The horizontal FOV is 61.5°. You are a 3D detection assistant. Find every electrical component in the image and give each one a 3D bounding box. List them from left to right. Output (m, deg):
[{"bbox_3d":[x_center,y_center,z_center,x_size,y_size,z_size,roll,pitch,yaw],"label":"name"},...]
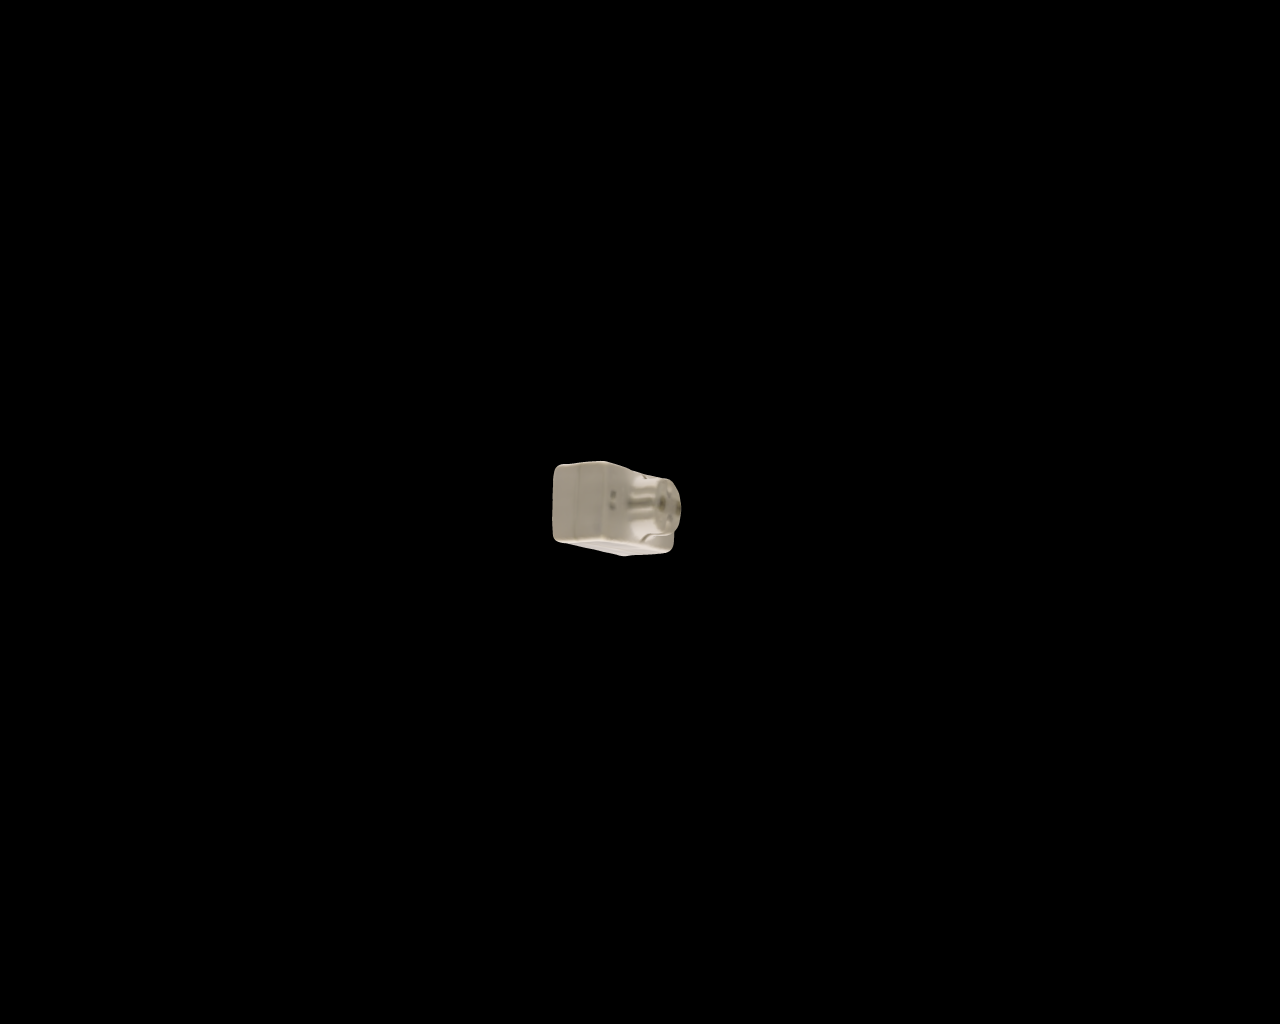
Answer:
[{"bbox_3d":[0.001,-0.003,0.650,0.075,0.047,0.083,-6,-11,31],"label":"electrical component"}]
